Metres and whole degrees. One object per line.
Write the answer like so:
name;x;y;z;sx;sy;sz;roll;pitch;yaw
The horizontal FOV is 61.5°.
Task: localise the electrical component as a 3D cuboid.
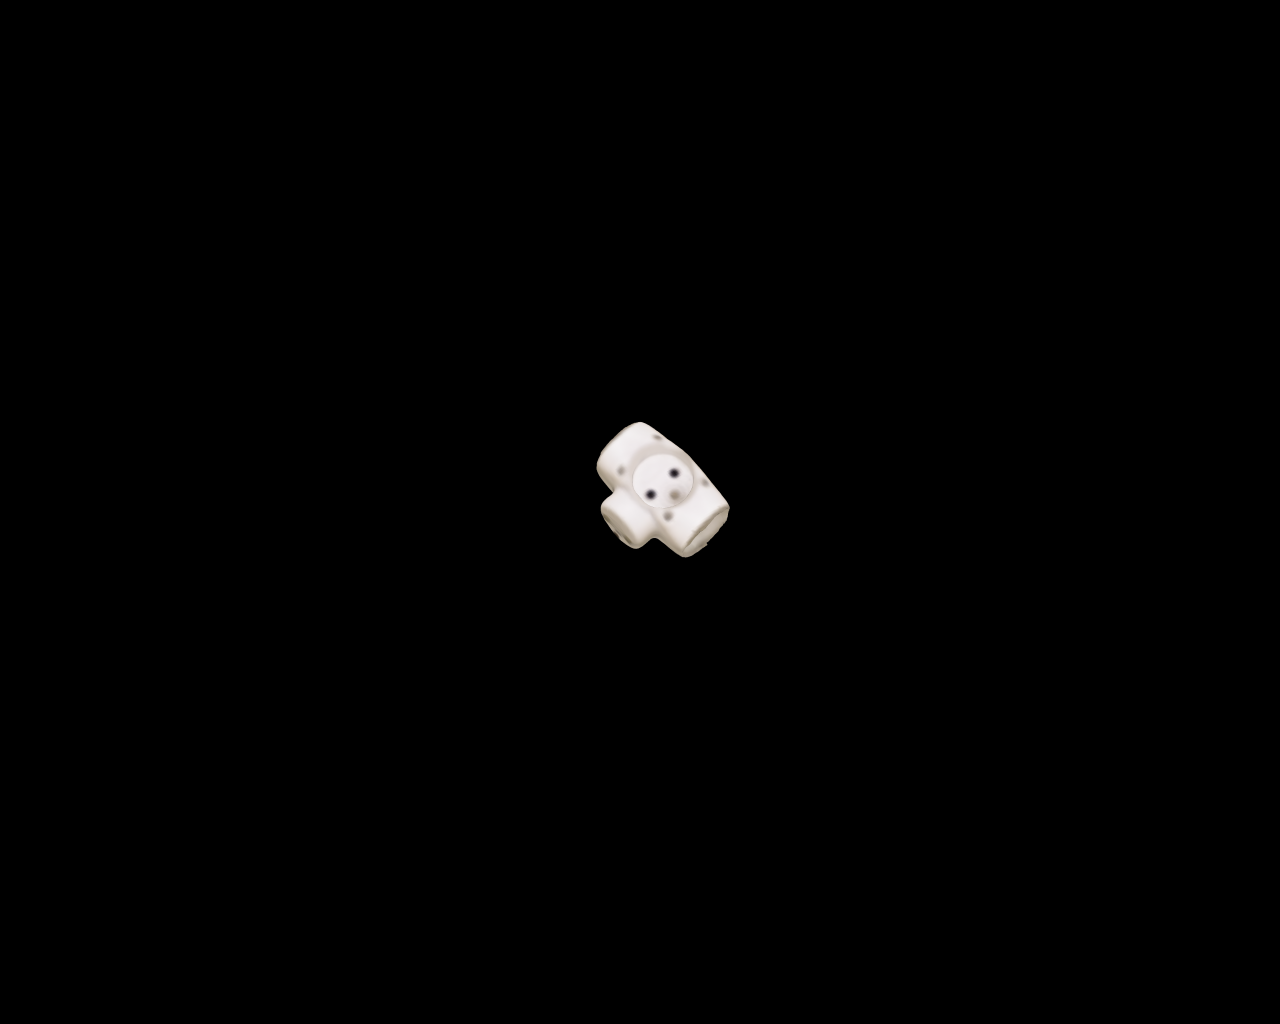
electrical component;0.001;-0.003;0.650;0.079;0.077;0.044;-41;-15;-14
